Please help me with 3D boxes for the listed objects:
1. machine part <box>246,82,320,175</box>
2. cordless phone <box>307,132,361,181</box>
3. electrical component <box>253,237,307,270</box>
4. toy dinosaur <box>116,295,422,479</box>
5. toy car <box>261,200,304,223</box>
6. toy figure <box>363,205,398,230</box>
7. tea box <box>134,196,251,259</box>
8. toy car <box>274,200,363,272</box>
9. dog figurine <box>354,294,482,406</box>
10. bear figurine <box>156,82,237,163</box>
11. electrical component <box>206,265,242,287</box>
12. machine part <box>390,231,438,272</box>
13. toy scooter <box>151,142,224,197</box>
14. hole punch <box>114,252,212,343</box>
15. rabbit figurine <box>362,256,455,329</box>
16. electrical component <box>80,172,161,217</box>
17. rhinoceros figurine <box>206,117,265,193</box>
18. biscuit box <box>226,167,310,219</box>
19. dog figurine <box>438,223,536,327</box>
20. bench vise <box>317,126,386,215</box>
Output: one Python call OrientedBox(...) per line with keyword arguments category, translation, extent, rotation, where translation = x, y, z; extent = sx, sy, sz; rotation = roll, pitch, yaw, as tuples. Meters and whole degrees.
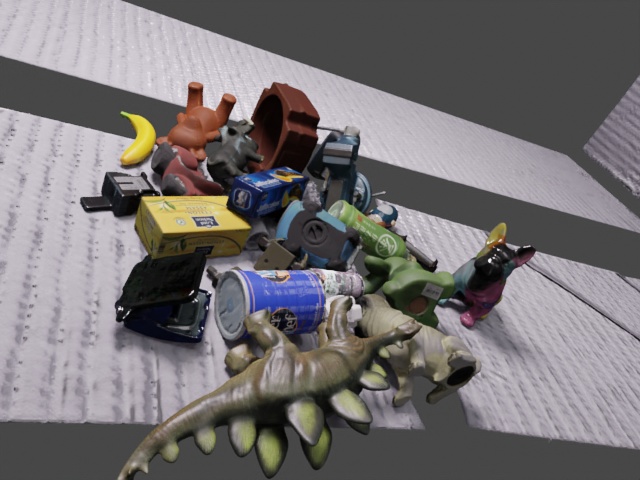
OrientedBox(category="machine part", translation=(-0.089, -0.229, 1.199), extent=(0.087, 0.201, 0.202), rotation=(8, 36, -33))
OrientedBox(category="cordless phone", translation=(0.050, -0.231, 1.361), extent=(0.089, 0.146, 0.184), rotation=(34, 33, -4))
OrientedBox(category="electrical component", translation=(-0.070, 0.039, 0.953), extent=(0.102, 0.078, 0.045), rotation=(30, -4, 12))
OrientedBox(category="toy dinosaur", translation=(-0.043, 0.189, 0.695), extent=(0.471, 0.105, 0.199), rotation=(-14, 46, -28))
OrientedBox(category="toy car", translation=(-0.087, -0.061, 1.096), extent=(0.202, 0.053, 0.089), rotation=(14, 19, -23))
OrientedBox(category="toy figure", translation=(0.129, -0.043, 1.239), extent=(0.064, 0.057, 0.154), rotation=(-1, 17, 34))
OrientedBox(category="tea box", translation=(-0.218, -0.022, 0.923), extent=(0.169, 0.068, 0.098), rotation=(-5, 43, -44))
OrientedBox(category="toy car", translation=(-0.002, -0.003, 1.029), extent=(0.162, 0.109, 0.103), rotation=(26, -4, -1))
OrientedBox(category="dog figurine", translation=(0.156, 0.160, 0.896), extent=(0.172, 0.121, 0.191), rotation=(9, 35, -29))
OrientedBox(category="bear figurine", translation=(-0.270, -0.255, 1.171), extent=(0.120, 0.131, 0.196), rotation=(20, 25, -1))
OrientedBox(category="electrical component", translation=(-0.143, 0.069, 0.891), extent=(0.094, 0.021, 0.063), rotation=(37, 32, 16))
OrientedBox(category="machine part", translation=(0.203, 0.027, 1.210), extent=(0.139, 0.039, 0.084), rotation=(36, 27, 16))
OrientedBox(category="toy scooter", translation=(-0.246, -0.112, 1.027), extent=(0.135, 0.075, 0.184), rotation=(22, 23, -36))
OrientedBox(category="hole punch", translation=(-0.216, 0.085, 0.768), extent=(0.116, 0.092, 0.142), rotation=(-5, 37, 4))
OrientedBox(category="rabbit figurine", translation=(0.150, 0.088, 1.038), extent=(0.159, 0.121, 0.170), rotation=(10, 17, -15))
OrientedBox(category="electrical component", translation=(-0.348, -0.080, 0.928), extent=(0.119, 0.047, 0.075), rotation=(-4, 43, -44))
OrientedBox(category="rhinoceros figurine", translation=(-0.182, -0.185, 1.135), extent=(0.112, 0.073, 0.190), rotation=(43, 41, -19))
OrientedBox(category="biscuit box", translation=(-0.094, -0.093, 1.014), extent=(0.063, 0.059, 0.202), rotation=(29, 23, 15))
OrientedBox(category="dog figurine", translation=(0.346, 0.065, 1.092), extent=(0.109, 0.219, 0.191), rotation=(46, 36, 21))
OrientedBox(category="bench vise", translation=(0.063, -0.136, 1.220), extent=(0.129, 0.223, 0.240), rotation=(-3, -7, 19))
